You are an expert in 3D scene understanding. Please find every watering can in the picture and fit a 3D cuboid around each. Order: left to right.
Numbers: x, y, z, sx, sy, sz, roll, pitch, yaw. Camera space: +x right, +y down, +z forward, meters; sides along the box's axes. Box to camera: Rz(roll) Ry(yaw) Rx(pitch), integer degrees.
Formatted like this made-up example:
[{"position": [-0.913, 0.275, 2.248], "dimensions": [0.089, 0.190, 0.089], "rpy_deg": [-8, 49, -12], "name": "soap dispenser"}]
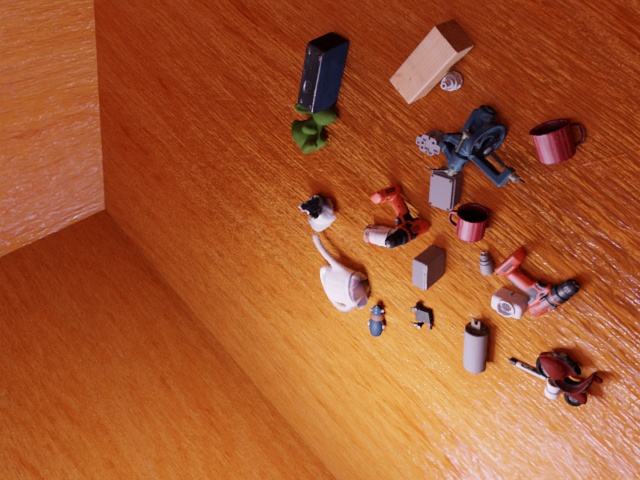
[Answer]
[{"position": [0.079, 0.142, 2.020], "dimensions": [0.225, 0.105, 0.342], "rpy_deg": [8, 123, 44], "name": "watering can"}]

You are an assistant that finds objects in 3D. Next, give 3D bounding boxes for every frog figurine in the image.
[{"position": [0.006, -0.098, 1.957], "dimensions": [0.138, 0.124, 0.157], "rpy_deg": [13, 162, 33], "name": "frog figurine"}]
